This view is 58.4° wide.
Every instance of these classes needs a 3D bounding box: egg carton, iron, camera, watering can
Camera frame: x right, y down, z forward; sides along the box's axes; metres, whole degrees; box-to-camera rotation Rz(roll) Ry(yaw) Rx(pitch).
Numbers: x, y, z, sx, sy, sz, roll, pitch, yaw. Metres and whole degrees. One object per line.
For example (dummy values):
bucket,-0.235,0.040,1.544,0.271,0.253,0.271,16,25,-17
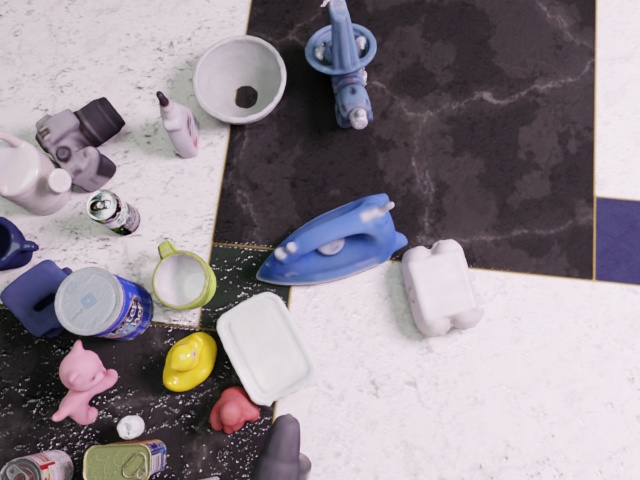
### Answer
egg carton,0.193,0.078,0.927,0.107,0.069,0.150,-15,76,0
iron,0.008,0.003,0.918,0.258,0.141,0.118,-22,76,-2
camera,-0.410,-0.182,1.006,0.137,0.101,0.143,-38,77,-6
watering can,-0.494,-0.115,0.947,0.173,0.194,0.101,-6,76,2

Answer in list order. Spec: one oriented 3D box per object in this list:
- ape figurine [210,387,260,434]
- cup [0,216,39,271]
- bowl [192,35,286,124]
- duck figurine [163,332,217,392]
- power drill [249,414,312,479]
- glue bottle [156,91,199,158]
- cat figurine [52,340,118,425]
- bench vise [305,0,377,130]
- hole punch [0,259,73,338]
ape figurine,-0.135,0.267,0.889,0.077,0.092,0.076,5,77,5
cup,-0.518,0.014,0.969,0.117,0.095,0.092,3,77,4
bowl,-0.139,-0.275,1.026,0.167,0.075,0.167,-1,77,3
duck figurine,-0.215,0.194,0.914,0.077,0.086,0.105,35,81,11
power drill,-0.062,0.354,0.804,0.075,0.208,0.230,11,77,6
glue bottle,-0.243,-0.204,0.965,0.037,0.173,0.078,-6,76,2
cat figurine,-0.379,0.226,0.899,0.067,0.118,0.128,23,79,9
bench vise,0.053,-0.299,0.946,0.121,0.220,0.207,-31,77,-4
hole punch,-0.447,0.098,0.947,0.109,0.091,0.101,-39,77,-6
